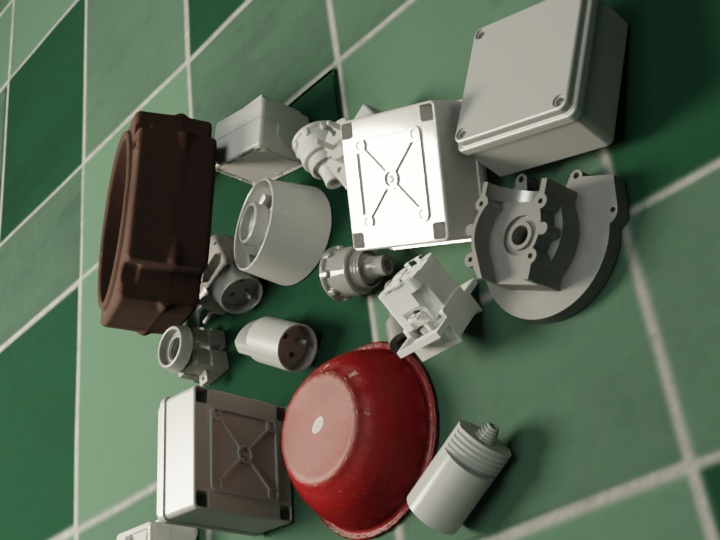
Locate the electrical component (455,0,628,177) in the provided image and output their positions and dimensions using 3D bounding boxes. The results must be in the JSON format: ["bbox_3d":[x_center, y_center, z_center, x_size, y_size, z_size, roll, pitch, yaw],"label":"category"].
[{"bbox_3d":[0.133,-0.135,0.786,0.109,0.056,0.108,-13,56,47],"label":"electrical component"}]

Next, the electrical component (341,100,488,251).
[{"bbox_3d":[0.043,-0.073,0.848,0.109,0.056,0.108,-6,91,47],"label":"electrical component"}]

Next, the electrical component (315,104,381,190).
[{"bbox_3d":[-0.004,-0.107,0.930,0.065,0.077,0.047,-56,41,18],"label":"electrical component"}]

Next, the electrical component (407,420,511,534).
[{"bbox_3d":[0.073,0.142,0.761,0.081,0.043,0.043,-58,40,16],"label":"electrical component"}]

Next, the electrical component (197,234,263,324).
[{"bbox_3d":[-0.138,0.017,1.065,0.079,0.043,0.077,-56,41,19],"label":"electrical component"}]

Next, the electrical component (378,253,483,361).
[{"bbox_3d":[0.051,0.026,0.809,0.042,0.063,0.081,-33,10,38],"label":"electrical component"}]

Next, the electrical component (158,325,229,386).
[{"bbox_3d":[-0.165,0.082,1.060,0.048,0.055,0.066,-39,48,33],"label":"electrical component"}]

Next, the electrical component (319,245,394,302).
[{"bbox_3d":[0.000,0.000,0.908,0.062,0.048,0.048,-11,67,40],"label":"electrical component"}]

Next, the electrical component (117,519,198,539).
[{"bbox_3d":[-0.195,0.277,1.010,0.062,0.061,0.096,-29,54,40],"label":"electrical component"}]

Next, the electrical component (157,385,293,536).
[{"bbox_3d":[-0.116,0.165,0.925,0.056,0.109,0.108,-28,55,38],"label":"electrical component"}]

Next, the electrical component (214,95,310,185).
[{"bbox_3d":[-0.102,-0.126,1.067,0.096,0.062,0.061,-19,61,45],"label":"electrical component"}]

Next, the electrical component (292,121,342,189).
[{"bbox_3d":[-0.032,-0.103,0.990,0.048,0.048,0.062,-44,53,30],"label":"electrical component"}]

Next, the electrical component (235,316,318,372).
[{"bbox_3d":[-0.079,0.065,0.975,0.081,0.043,0.043,9,82,51],"label":"electrical component"}]

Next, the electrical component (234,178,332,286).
[{"bbox_3d":[-0.077,-0.037,1.018,0.099,0.064,0.099,-41,42,50],"label":"electrical component"}]
